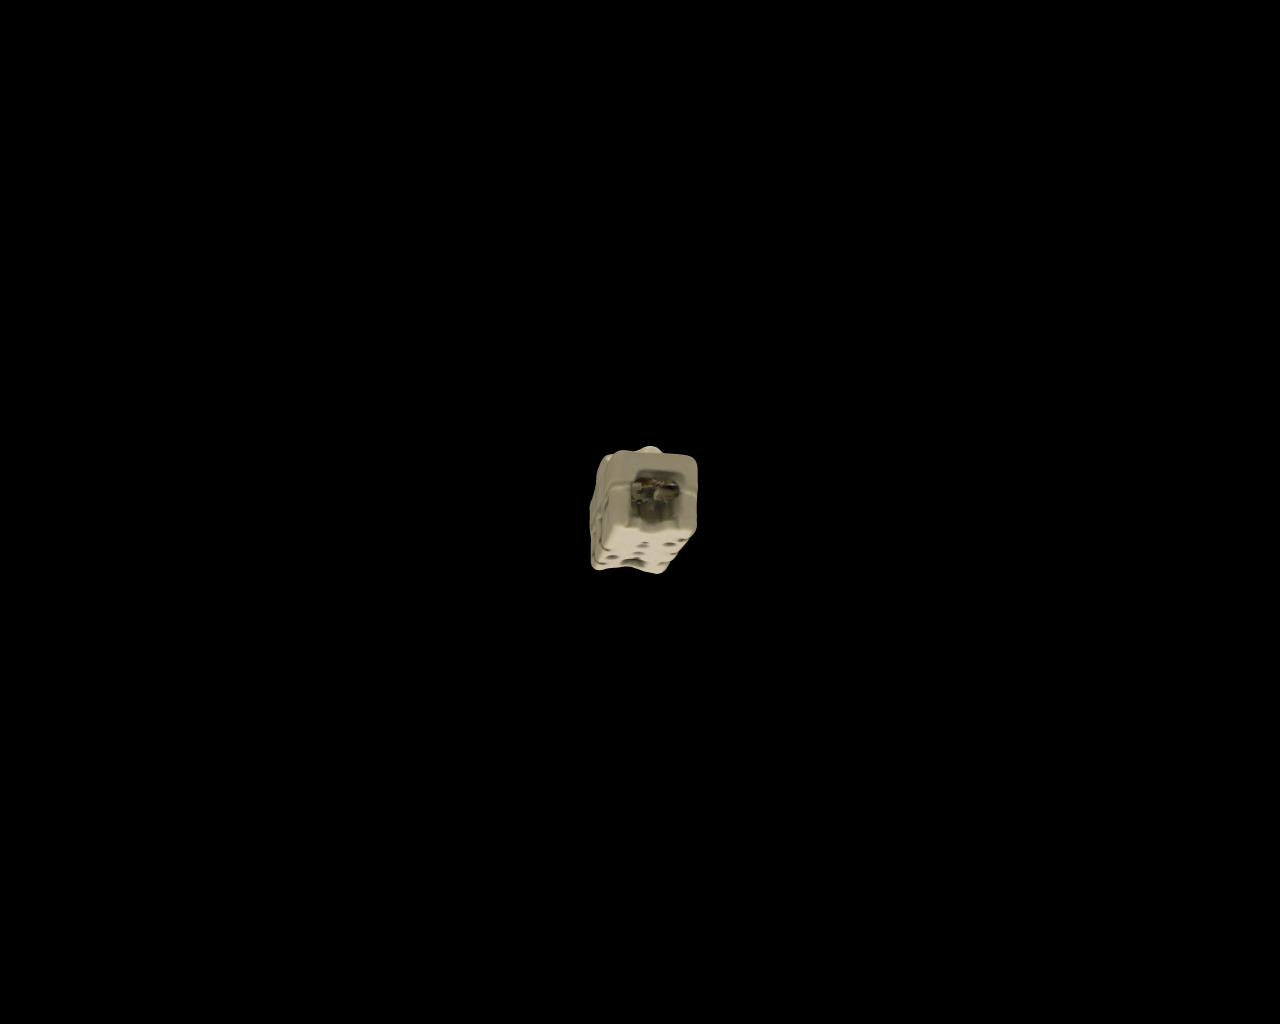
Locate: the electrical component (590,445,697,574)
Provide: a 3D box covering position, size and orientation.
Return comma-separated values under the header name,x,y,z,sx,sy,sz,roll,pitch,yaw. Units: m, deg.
name,x,y,z,sx,sy,sz,roll,pitch,yaw
electrical component,0.001,-0.003,0.650,0.050,0.056,0.089,4,-20,-11
